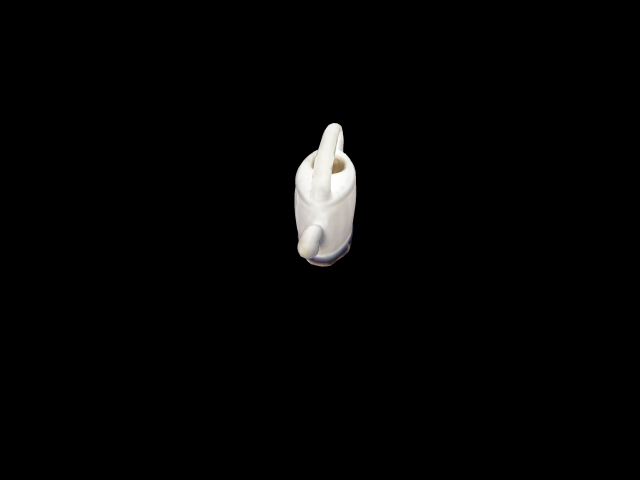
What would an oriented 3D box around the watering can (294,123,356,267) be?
[{"bbox_3d":[0.003,-0.043,0.850,0.104,0.219,0.356,6,44,6],"label":"watering can"}]
